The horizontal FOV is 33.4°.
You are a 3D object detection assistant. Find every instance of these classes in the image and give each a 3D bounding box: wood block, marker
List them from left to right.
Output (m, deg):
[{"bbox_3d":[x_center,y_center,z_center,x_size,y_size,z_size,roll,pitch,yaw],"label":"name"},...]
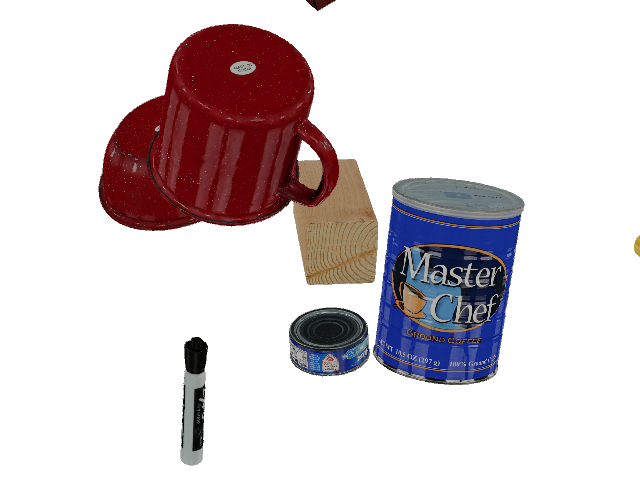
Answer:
[{"bbox_3d":[-0.104,0.132,0.873,0.020,0.121,0.020,5,28,-3],"label":"marker"},{"bbox_3d":[0.017,-0.029,1.430,0.090,0.090,0.206,-2,27,-6],"label":"wood block"}]

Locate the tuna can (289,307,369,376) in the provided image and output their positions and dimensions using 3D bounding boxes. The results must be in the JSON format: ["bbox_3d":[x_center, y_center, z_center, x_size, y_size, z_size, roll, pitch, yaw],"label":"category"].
[{"bbox_3d":[0.009,0.106,1.135,0.086,0.034,0.086,-3,28,1],"label":"tuna can"}]

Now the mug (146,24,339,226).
[{"bbox_3d":[-0.040,-0.062,0.612,0.117,0.082,0.093,34,52,12],"label":"mug"}]

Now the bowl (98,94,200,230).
[{"bbox_3d":[-0.133,-0.084,0.960,0.162,0.162,0.055,0,-44,19],"label":"bowl"}]

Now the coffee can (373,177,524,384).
[{"bbox_3d":[0.100,0.030,0.848,0.103,0.140,0.103,5,16,-2],"label":"coffee can"}]

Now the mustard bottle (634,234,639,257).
[{"bbox_3d":[0.263,0.040,0.645,0.096,0.058,0.192,-20,33,-22],"label":"mustard bottle"}]

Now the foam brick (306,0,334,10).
[{"bbox_3d":[0.010,-0.229,0.837,0.078,0.053,0.051,-33,-36,-9],"label":"foam brick"}]
